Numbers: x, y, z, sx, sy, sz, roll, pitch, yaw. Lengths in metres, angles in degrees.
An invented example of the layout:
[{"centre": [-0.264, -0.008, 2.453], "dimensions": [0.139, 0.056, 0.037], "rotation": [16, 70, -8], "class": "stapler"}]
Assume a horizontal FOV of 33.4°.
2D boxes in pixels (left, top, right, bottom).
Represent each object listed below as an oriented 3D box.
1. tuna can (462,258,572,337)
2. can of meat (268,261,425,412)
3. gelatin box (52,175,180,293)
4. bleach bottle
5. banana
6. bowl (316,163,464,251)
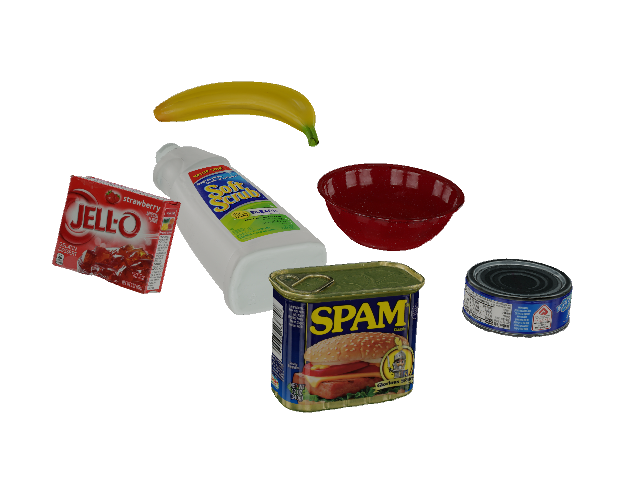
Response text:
[{"centre": [0.158, 0.045, 0.855], "dimensions": [0.086, 0.034, 0.086], "rotation": [1, 20, -1], "class": "tuna can"}, {"centre": [0.016, 0.064, 0.721], "dimensions": [0.102, 0.084, 0.057], "rotation": [-4, 17, -21], "class": "can of meat"}, {"centre": [-0.159, -0.006, 0.826], "dimensions": [0.089, 0.073, 0.030], "rotation": [16, 6, 20], "class": "gelatin box"}, {"centre": [-0.099, -0.027, 1.015], "dimensions": [0.102, 0.068, 0.251], "rotation": [-11, 35, -32], "class": "bleach bottle"}, {"centre": [-0.086, -0.149, 1.181], "dimensions": [0.198, 0.037, 0.069], "rotation": [9, 44, 18], "class": "banana"}, {"centre": [0.075, -0.032, 1.177], "dimensions": [0.162, 0.055, 0.162], "rotation": [4, 25, -2], "class": "bowl"}]
